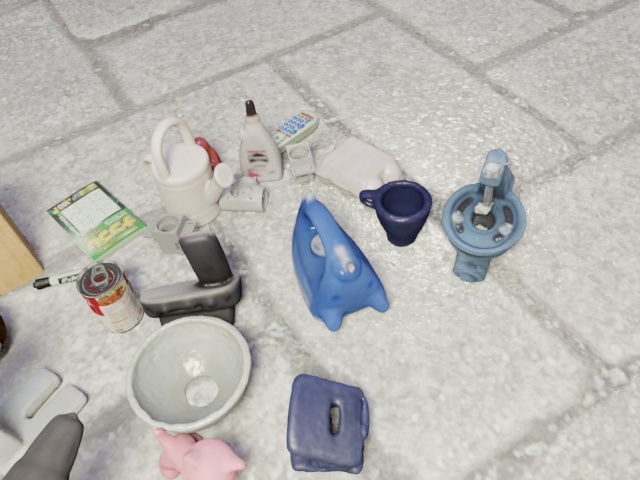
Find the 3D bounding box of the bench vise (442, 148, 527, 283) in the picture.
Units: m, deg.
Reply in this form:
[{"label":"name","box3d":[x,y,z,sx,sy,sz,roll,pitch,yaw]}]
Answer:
[{"label":"bench vise","box3d":[0.244,-0.071,0.859,0.121,0.220,0.207,1,50,7]}]

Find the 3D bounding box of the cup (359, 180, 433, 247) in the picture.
[{"label":"cup","box3d":[0.119,-0.037,0.925,0.117,0.095,0.092,14,53,17]}]

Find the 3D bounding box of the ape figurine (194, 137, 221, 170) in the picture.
[{"label":"ape figurine","box3d":[-0.218,-0.150,1.056,0.077,0.092,0.076,24,56,24]}]

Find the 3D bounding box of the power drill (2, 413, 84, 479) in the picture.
[{"label":"power drill","box3d":[-0.290,0.319,0.593,0.075,0.209,0.230,14,53,17]}]

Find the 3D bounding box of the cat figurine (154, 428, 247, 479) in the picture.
[{"label":"cat figurine","box3d":[-0.147,0.264,0.684,0.127,0.118,0.067,24,56,24]}]

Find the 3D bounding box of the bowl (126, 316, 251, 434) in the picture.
[{"label":"bowl","box3d":[-0.170,0.191,0.776,0.167,0.075,0.167,-3,50,4]}]

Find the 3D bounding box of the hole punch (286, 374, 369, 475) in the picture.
[{"label":"hole punch","box3d":[0.011,0.228,0.716,0.101,0.091,0.108,0,50,6]}]

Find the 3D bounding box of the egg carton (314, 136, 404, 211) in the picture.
[{"label":"egg carton","box3d":[0.070,-0.120,1.016,0.150,0.069,0.107,31,60,28]}]

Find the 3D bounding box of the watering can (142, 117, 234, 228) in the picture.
[{"label":"watering can","box3d":[-0.225,-0.119,0.963,0.172,0.194,0.101,-1,50,6]}]

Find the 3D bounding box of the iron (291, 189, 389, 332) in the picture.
[{"label":"iron","box3d":[0.008,0.003,0.872,0.119,0.142,0.257,-20,51,-11]}]

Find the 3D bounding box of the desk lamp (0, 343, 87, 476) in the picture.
[{"label":"desk lamp","box3d":[-0.428,0.209,0.696,0.117,0.214,0.203,22,56,23]}]

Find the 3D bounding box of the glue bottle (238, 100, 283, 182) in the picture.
[{"label":"glue bottle","box3d":[-0.112,-0.175,1.013,0.078,0.173,0.037,-5,50,2]}]

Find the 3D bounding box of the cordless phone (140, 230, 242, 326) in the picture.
[{"label":"cordless phone","box3d":[-0.194,0.050,0.824,0.147,0.185,0.094,-12,50,-4]}]
